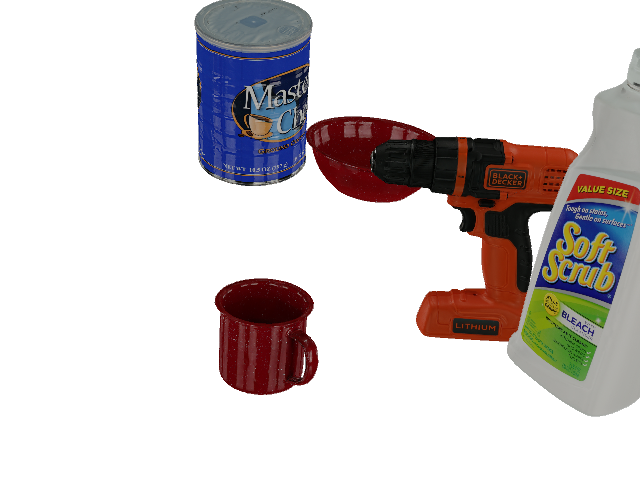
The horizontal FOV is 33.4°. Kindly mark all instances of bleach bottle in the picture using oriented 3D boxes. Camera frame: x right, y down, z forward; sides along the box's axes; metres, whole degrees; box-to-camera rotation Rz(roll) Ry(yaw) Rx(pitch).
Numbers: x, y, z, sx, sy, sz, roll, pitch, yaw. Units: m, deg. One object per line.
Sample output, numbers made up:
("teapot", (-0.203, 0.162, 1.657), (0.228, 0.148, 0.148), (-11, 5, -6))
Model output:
("bleach bottle", (0.192, -0.008, 0.712), (0.068, 0.251, 0.103), (-16, 36, -29))

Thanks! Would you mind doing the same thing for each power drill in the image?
("power drill", (0.132, -0.003, 0.965), (0.184, 0.188, 0.057), (4, 26, 3))

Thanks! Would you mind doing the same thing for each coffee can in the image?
("coffee can", (-0.061, -0.135, 0.968), (0.103, 0.140, 0.103), (2, 36, -2))

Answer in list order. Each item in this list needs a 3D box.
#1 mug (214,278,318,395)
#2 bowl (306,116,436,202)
("mug", (-0.046, 0.097, 1.011), (0.117, 0.081, 0.093), (24, 32, 36))
("bowl", (0.060, -0.087, 1.203), (0.162, 0.055, 0.162), (6, 27, -3))
